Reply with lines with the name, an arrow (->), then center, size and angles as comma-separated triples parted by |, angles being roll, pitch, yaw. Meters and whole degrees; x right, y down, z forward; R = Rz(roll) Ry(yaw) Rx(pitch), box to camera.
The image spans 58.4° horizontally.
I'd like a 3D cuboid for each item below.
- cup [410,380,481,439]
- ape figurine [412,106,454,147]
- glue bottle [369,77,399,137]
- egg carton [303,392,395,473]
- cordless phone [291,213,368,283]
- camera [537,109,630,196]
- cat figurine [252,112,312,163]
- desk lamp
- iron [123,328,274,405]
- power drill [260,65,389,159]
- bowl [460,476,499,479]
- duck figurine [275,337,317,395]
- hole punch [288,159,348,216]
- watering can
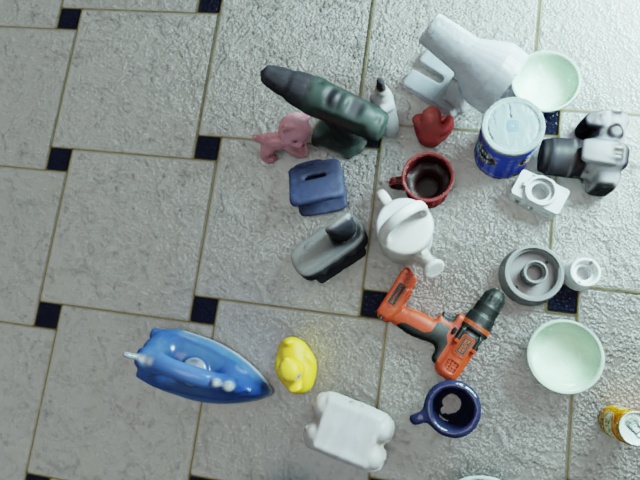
cup -> 0.209, 0.286, 0.969 | 0.117, 0.095, 0.091 | -19, 77, 5
ape figurine -> 0.208, -0.219, 1.068 | 0.077, 0.092, 0.076 | 25, 84, 13
glue bottle -> 0.116, -0.251, 1.047 | 0.037, 0.173, 0.078 | -26, 76, 4
egg carton -> 0.050, 0.333, 0.999 | 0.150, 0.069, 0.107 | 17, 82, 12
cordless phone -> 0.009, 0.004, 1.009 | 0.147, 0.185, 0.094 | -38, 76, 1
camera -> 0.463, -0.161, 1.011 | 0.136, 0.101, 0.143 | 8, 81, 11
cat figurine -> -0.067, -0.202, 1.096 | 0.127, 0.118, 0.067 | -10, 78, 7
desk lamp -> 0.248, -0.300, 1.014 | 0.203, 0.214, 0.118 | 35, 86, 14
iron -> -0.218, 0.237, 1.024 | 0.258, 0.141, 0.119 | 14, 82, 12
power drill -> 0.015, -0.226, 1.040 | 0.229, 0.208, 0.076 | 22, 84, 13
bowl -> 0.264, 0.466, 0.937 | 0.167, 0.075, 0.167 | -2, 79, 9
duck figurine -> -0.050, 0.226, 1.028 | 0.077, 0.086, 0.104 | -14, 77, 6
hole punch -> -0.008, -0.105, 1.081 | 0.108, 0.091, 0.101 | -12, 78, 7
watering can -> 0.151, -0.016, 0.985 | 0.172, 0.194, 0.101 | 34, 86, 14
